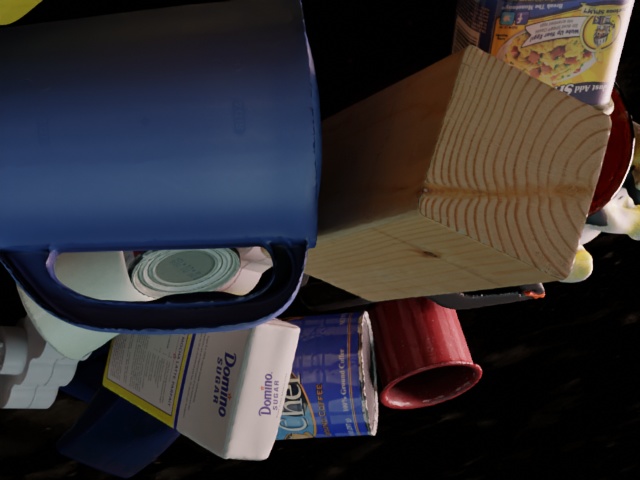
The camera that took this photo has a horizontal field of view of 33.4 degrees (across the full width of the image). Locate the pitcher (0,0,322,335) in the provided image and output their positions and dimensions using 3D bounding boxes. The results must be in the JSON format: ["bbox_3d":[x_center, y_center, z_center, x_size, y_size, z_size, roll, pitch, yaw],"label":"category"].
[{"bbox_3d":[-0.119,-0.042,0.545,0.242,0.149,0.145,-5,127,-3],"label":"pitcher"}]

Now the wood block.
[{"bbox_3d":[0.053,-0.025,0.597,0.090,0.090,0.206,23,166,-20],"label":"wood block"}]

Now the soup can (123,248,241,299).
[{"bbox_3d":[-0.089,-0.023,0.646,0.068,0.102,0.068,-11,150,-7],"label":"soup can"}]

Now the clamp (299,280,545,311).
[{"bbox_3d":[0.108,0.017,0.873,0.209,0.036,0.165,6,145,-26],"label":"clamp"}]

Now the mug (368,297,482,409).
[{"bbox_3d":[0.094,0.099,0.961,0.093,0.081,0.117,-28,148,21],"label":"mug"}]

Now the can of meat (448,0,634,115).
[{"bbox_3d":[0.123,-0.116,0.604,0.102,0.057,0.084,-6,126,-15],"label":"can of meat"}]

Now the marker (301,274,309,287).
[{"bbox_3d":[-0.005,0.001,0.811,0.020,0.020,0.121,-4,149,-19],"label":"marker"}]

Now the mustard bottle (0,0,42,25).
[{"bbox_3d":[-0.104,-0.170,0.432,0.192,0.058,0.096,-31,141,26],"label":"mustard bottle"}]

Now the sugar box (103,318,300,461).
[{"bbox_3d":[-0.088,0.084,0.751,0.048,0.093,0.177,11,-177,-40],"label":"sugar box"}]

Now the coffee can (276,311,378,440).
[{"bbox_3d":[-0.027,0.114,0.883,0.140,0.103,0.103,-5,152,8],"label":"coffee can"}]
